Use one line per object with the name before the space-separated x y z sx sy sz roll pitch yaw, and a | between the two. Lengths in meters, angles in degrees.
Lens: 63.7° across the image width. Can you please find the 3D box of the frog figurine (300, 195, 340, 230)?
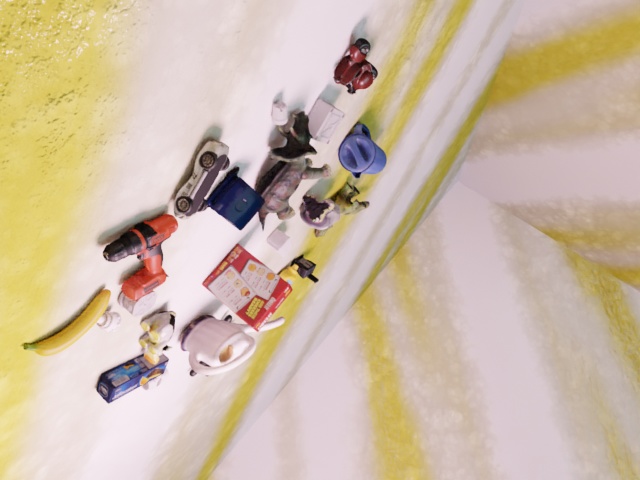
frog figurine | 0.005 -0.091 1.798 0.158 0.137 0.124 34 55 -73

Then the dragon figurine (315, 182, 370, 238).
dragon figurine | 0.069 -0.101 2.039 0.241 0.123 0.408 -39 162 10

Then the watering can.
watering can | -0.288 0.305 1.627 0.352 0.226 0.102 -32 133 -49
